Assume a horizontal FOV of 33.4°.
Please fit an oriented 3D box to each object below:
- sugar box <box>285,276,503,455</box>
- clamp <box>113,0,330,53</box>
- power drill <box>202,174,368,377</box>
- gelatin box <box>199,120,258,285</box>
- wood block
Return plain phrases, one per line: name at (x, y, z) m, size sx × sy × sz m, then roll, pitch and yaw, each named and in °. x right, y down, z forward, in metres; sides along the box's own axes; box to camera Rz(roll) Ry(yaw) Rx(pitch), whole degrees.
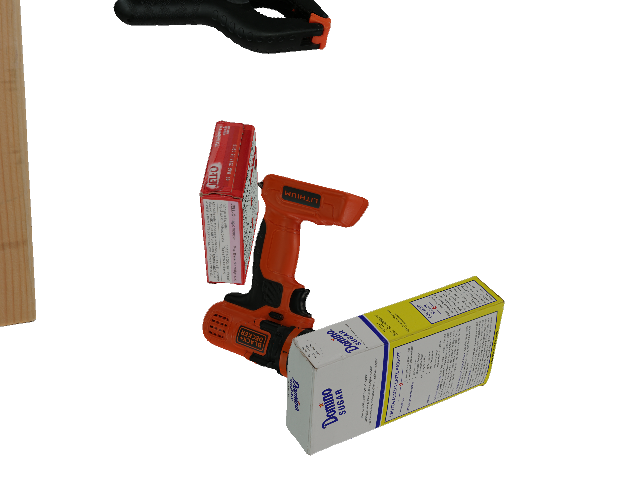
sugar box at (0.058, 0.096, 0.842) m, size 0.176 × 0.093 × 0.048 m, roll -14°, pitch 39°, yaw -25°
clamp at (-0.072, -0.207, 0.878) m, size 0.171 × 0.120 × 0.039 m, roll 15°, pitch -26°, yaw -5°
power drill at (-0.016, 0.039, 1.032) m, size 0.185 × 0.187 × 0.057 m, roll 17°, pitch 1°, yaw 26°
gelatin box at (-0.062, -0.025, 0.732) m, size 0.030 × 0.073 × 0.089 m, roll 4°, pitch -43°, yaw 3°
wood block at (-0.219, -0.057, 0.606) m, size 0.090 × 0.206 × 0.090 m, roll -8°, pitch 26°, yaw -25°
